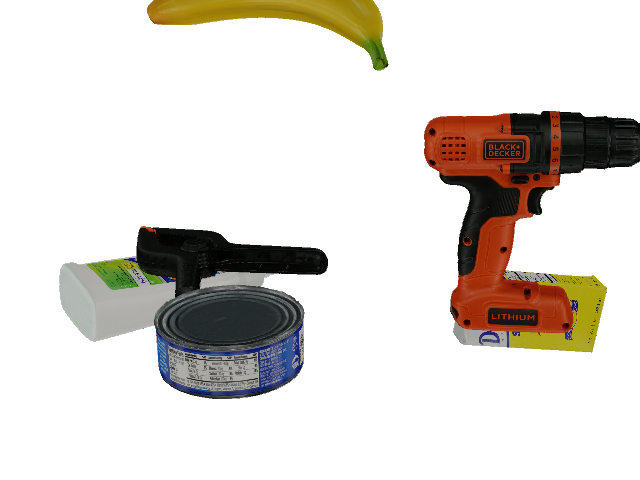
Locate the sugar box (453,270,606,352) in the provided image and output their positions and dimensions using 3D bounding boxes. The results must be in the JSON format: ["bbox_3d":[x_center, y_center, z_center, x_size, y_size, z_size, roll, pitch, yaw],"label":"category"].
[{"bbox_3d":[0.262,0.088,1.339,0.176,0.093,0.048,3,19,-12],"label":"sugar box"}]

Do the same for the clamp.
[{"bbox_3d":[-0.120,0.021,1.025,0.210,0.036,0.164,13,22,41],"label":"clamp"}]

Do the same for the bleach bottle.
[{"bbox_3d":[-0.169,0.048,1.250,0.250,0.068,0.103,-13,34,-33],"label":"bleach bottle"}]

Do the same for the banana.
[{"bbox_3d":[-0.034,-0.179,0.815,0.198,0.069,0.037,13,-40,17],"label":"banana"}]

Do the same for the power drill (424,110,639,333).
[{"bbox_3d":[0.180,-0.017,0.904,0.184,0.188,0.057,1,17,10],"label":"power drill"}]

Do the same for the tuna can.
[{"bbox_3d":[-0.051,0.057,0.613,0.086,0.034,0.086,-1,20,0],"label":"tuna can"}]
